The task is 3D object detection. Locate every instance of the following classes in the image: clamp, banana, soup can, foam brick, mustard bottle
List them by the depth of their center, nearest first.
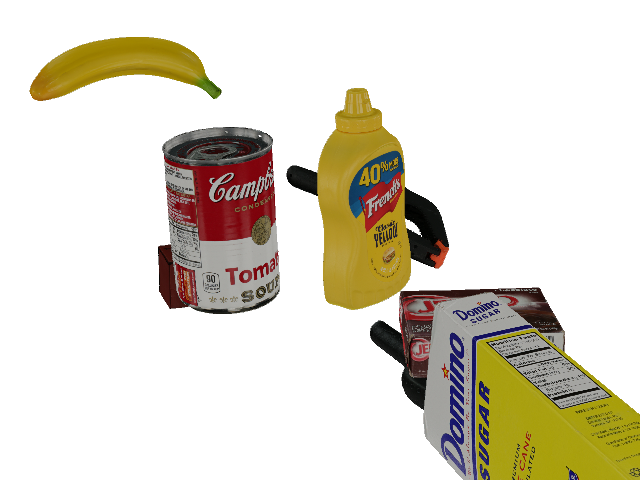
[{"bbox_3d":[-0.061,-0.013,0.672,0.068,0.102,0.068,-2,22,1],"label":"soup can"},{"bbox_3d":[0.038,-0.041,0.955,0.058,0.192,0.096,15,28,41],"label":"mustard bottle"},{"bbox_3d":[-0.194,-0.170,1.048,0.197,0.070,0.037,-7,-39,-30],"label":"banana"},{"bbox_3d":[0.127,0.125,1.071,0.120,0.039,0.171,-9,29,-9],"label":"clamp"},{"bbox_3d":[-0.124,0.033,1.096,0.078,0.051,0.053,-7,21,-19],"label":"foam brick"},{"bbox_3d":[0.069,-0.043,1.267,0.164,0.036,0.210,-16,51,-29],"label":"clamp"}]

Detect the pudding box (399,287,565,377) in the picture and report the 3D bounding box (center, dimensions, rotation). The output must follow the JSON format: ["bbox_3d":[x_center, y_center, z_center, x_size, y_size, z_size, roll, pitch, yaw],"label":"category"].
[{"bbox_3d":[0.117,0.067,0.797,0.113,0.039,0.090,0,19,0],"label":"pudding box"}]

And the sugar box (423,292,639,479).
[{"bbox_3d":[0.114,0.107,0.545,0.048,0.093,0.176,-11,28,-25],"label":"sugar box"}]
